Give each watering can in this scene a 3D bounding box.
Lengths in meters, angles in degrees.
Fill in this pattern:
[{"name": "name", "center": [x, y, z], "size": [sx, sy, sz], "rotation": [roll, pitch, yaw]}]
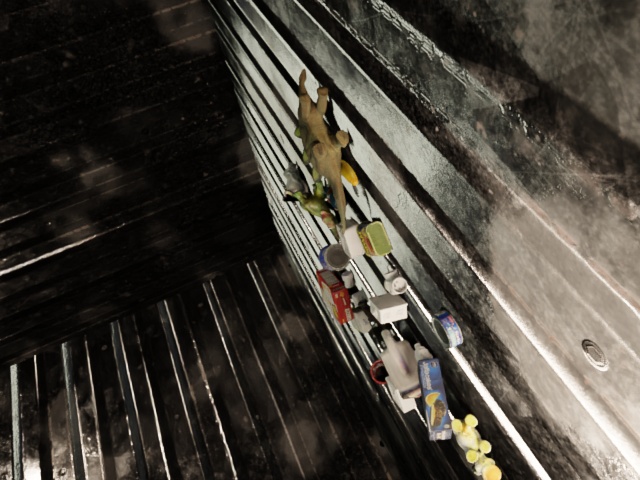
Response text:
[{"name": "watering can", "center": [0.262, 0.392, 1.651], "size": [0.227, 0.104, 0.344], "rotation": [63, -177, 16]}]

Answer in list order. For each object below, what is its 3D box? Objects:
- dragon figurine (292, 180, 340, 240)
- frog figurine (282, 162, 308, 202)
[{"name": "dragon figurine", "center": [0.006, -0.097, 1.932], "size": [0.243, 0.122, 0.410], "rotation": [58, 180, 0]}, {"name": "frog figurine", "center": [-0.104, -0.250, 2.227], "size": [0.135, 0.123, 0.162], "rotation": [69, -150, -68]}]
